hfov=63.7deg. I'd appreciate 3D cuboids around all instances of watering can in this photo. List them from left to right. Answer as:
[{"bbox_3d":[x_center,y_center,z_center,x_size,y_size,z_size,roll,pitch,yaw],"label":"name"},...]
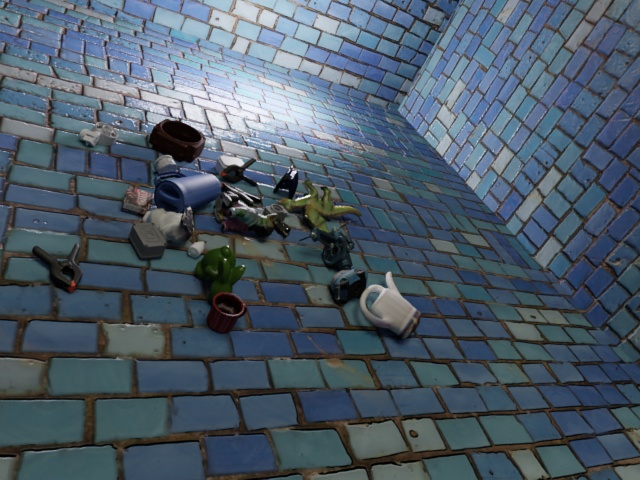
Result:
[{"bbox_3d":[0.270,0.233,1.870,0.225,0.102,0.352,36,31,11],"label":"watering can"}]

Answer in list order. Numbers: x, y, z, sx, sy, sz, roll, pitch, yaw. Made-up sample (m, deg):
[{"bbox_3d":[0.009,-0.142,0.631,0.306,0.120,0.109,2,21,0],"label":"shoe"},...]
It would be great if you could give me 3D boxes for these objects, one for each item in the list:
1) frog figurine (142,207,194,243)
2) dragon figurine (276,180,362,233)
[{"bbox_3d":[-0.501,-0.046,1.689,0.159,0.120,0.141,-9,42,5],"label":"frog figurine"},{"bbox_3d":[0.007,-0.112,2.220,0.408,0.120,0.249,21,47,-17],"label":"dragon figurine"}]
